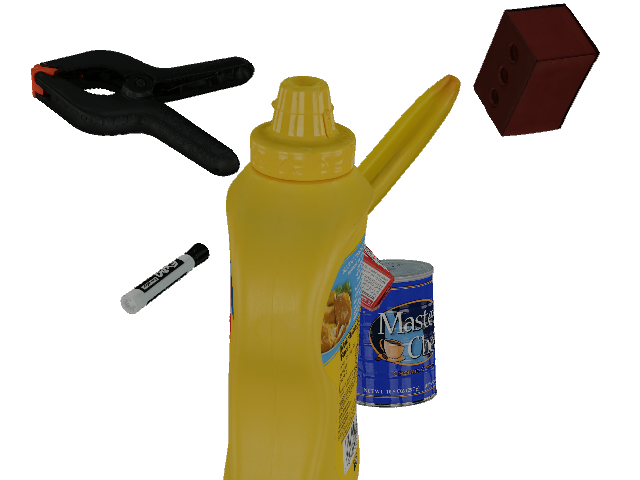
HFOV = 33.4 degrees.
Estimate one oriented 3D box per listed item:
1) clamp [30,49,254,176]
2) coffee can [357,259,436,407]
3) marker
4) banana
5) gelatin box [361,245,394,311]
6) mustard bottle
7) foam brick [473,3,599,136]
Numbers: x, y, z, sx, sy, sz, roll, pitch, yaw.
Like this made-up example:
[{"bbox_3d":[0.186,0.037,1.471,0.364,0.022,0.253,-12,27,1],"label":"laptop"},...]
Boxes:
[{"bbox_3d":[-0.131,-0.115,0.822,0.171,0.039,0.120,18,44,-2],"label":"clamp"},{"bbox_3d":[0.073,0.098,1.153,0.103,0.140,0.103,-3,9,0],"label":"coffee can"},{"bbox_3d":[-0.140,0.033,0.984,0.020,0.020,0.120,0,23,31],"label":"marker"},{"bbox_3d":[0.061,-0.069,0.981,0.037,0.197,0.070,41,-12,-6],"label":"banana"},{"bbox_3d":[-0.002,0.004,0.688,0.089,0.030,0.073,33,6,-21],"label":"gelatin box"},{"bbox_3d":[-0.009,0.027,0.441,0.058,0.192,0.096,8,25,11],"label":"mustard bottle"},{"bbox_3d":[0.149,-0.119,0.749,0.051,0.053,0.078,-11,-34,-20],"label":"foam brick"}]
